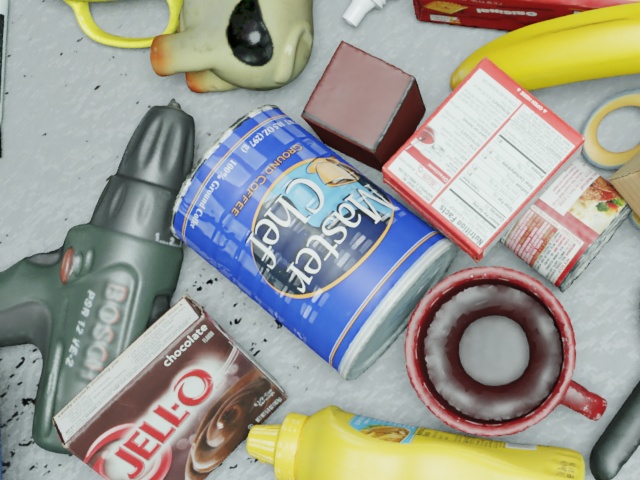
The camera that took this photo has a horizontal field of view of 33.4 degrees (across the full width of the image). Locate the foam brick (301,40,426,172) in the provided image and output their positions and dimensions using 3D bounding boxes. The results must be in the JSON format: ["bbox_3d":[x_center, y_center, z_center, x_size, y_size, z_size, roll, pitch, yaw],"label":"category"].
[{"bbox_3d":[0.029,-0.079,0.654,0.053,0.078,0.051,28,89,12],"label":"foam brick"}]

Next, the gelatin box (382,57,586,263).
[{"bbox_3d":[0.089,-0.044,0.590,0.073,0.030,0.089,42,88,14],"label":"gelatin box"}]

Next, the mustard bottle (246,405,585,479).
[{"bbox_3d":[0.051,0.132,0.613,0.192,0.096,0.058,9,87,13],"label":"mustard bottle"}]

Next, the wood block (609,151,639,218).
[{"bbox_3d":[0.262,0.015,0.558,0.090,0.090,0.206,-40,91,-7],"label":"wood block"}]

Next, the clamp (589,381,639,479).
[{"bbox_3d":[0.212,0.069,0.613,0.120,0.039,0.171,0,80,-7],"label":"clamp"}]

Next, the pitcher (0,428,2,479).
[{"bbox_3d":[-0.253,0.184,0.627,0.149,0.145,0.243,5,100,1],"label":"pitcher"}]

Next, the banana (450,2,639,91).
[{"bbox_3d":[0.158,-0.106,0.608,0.198,0.069,0.037,-3,75,28],"label":"banana"}]

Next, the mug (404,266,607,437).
[{"bbox_3d":[0.110,0.070,0.616,0.117,0.081,0.093,25,89,14],"label":"mug"}]

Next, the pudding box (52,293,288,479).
[{"bbox_3d":[-0.090,0.102,0.646,0.113,0.090,0.039,-45,36,-6],"label":"pudding box"}]

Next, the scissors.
[{"bbox_3d":[0.228,-0.099,0.620,0.096,0.016,0.202,35,107,22],"label":"scissors"}]

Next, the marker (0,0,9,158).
[{"bbox_3d":[-0.228,-0.112,0.741,0.020,0.020,0.121,-1,83,12],"label":"marker"}]

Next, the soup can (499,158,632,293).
[{"bbox_3d":[0.125,-0.026,0.632,0.102,0.068,0.068,40,92,14],"label":"soup can"}]

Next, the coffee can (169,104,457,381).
[{"bbox_3d":[-0.004,0.001,0.638,0.140,0.102,0.103,39,92,13],"label":"coffee can"}]

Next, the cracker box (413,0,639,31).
[{"bbox_3d":[0.152,-0.237,0.649,0.164,0.072,0.214,8,85,11],"label":"cracker box"}]
